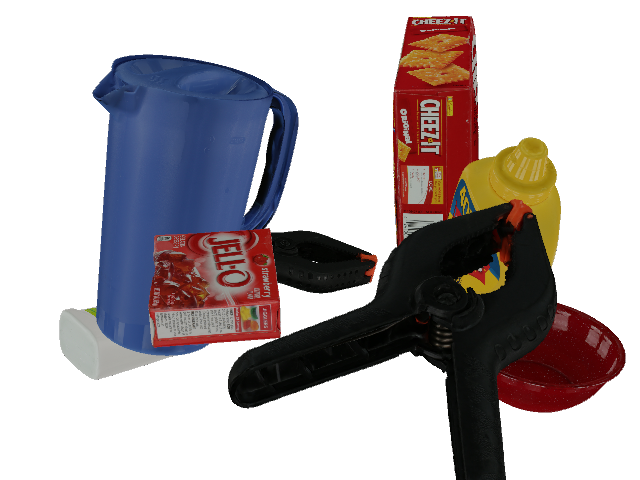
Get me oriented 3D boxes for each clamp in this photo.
[{"bbox_3d":[-0.044,0.022,1.094,0.210,0.036,0.164,11,29,-8],"label":"clamp"},{"bbox_3d":[0.058,0.044,0.455,0.120,0.039,0.171,36,54,23],"label":"clamp"}]

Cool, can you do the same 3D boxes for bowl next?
[{"bbox_3d":[0.206,0.117,1.025,0.162,0.055,0.162,4,27,-2],"label":"bowl"}]

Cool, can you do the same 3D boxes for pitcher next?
[{"bbox_3d":[-0.116,-0.030,0.916,0.149,0.243,0.145,14,21,6],"label":"pitcher"}]

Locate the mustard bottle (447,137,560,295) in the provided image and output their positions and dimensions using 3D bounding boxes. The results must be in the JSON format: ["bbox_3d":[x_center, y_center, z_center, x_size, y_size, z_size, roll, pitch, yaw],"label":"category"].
[{"bbox_3d":[0.120,0.000,0.727,0.058,0.096,0.192,-7,-35,-14],"label":"mustard bottle"}]

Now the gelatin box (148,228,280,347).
[{"bbox_3d":[-0.062,0.025,0.629,0.073,0.030,0.089,-3,29,-4],"label":"gelatin box"}]

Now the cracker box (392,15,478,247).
[{"bbox_3d":[0.109,-0.097,0.969,0.072,0.164,0.213,0,27,9],"label":"cracker box"}]

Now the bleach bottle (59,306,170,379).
[{"bbox_3d":[-0.192,0.104,1.341,0.250,0.068,0.103,-13,29,-38],"label":"bleach bottle"}]
